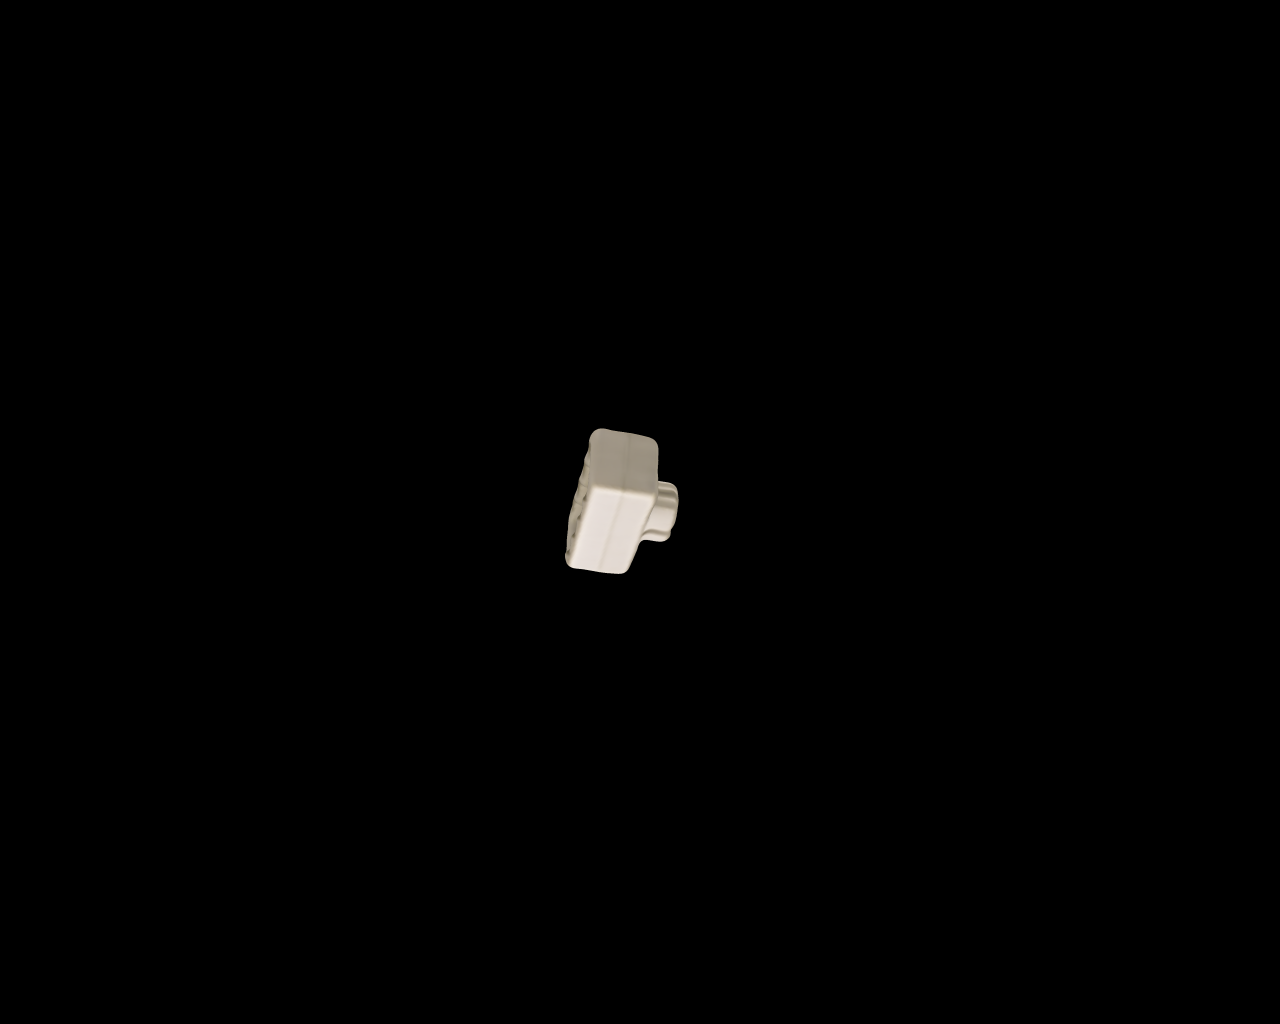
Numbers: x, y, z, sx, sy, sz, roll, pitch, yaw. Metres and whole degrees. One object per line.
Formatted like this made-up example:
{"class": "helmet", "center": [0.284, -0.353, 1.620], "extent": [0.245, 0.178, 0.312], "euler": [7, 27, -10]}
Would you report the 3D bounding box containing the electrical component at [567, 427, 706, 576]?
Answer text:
{"class": "electrical component", "center": [0.001, -0.003, 0.650], "extent": [0.076, 0.047, 0.083], "euler": [8, -39, -10]}
